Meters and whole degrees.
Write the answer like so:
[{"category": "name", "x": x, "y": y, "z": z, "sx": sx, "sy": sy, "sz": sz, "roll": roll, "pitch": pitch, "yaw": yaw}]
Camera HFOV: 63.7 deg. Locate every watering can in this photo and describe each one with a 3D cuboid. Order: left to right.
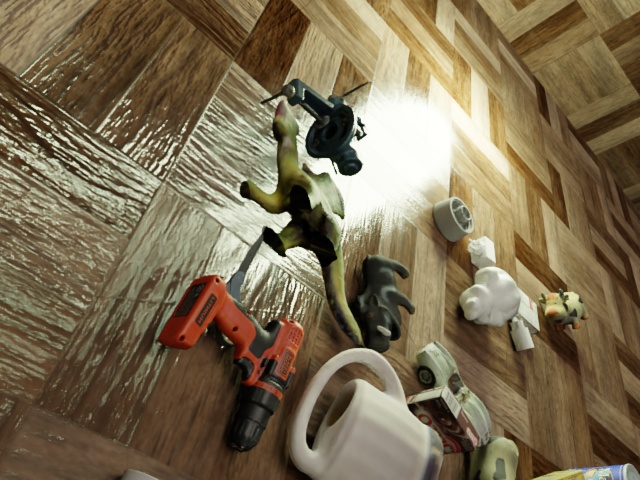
[{"category": "watering can", "x": 0.045, "y": 0.318, "z": 0.702, "sx": 0.224, "sy": 0.102, "sz": 0.355, "roll": 35, "pitch": 51, "yaw": -5}]

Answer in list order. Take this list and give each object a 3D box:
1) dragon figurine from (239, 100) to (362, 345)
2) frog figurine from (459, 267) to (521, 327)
[{"category": "dragon figurine", "x": 0.003, "y": -0.045, "z": 0.900, "sx": 0.407, "sy": 0.121, "sz": 0.247, "roll": 63, "pitch": 30, "yaw": -11}, {"category": "frog figurine", "x": 0.391, "y": 0.131, "z": 1.189, "sx": 0.159, "sy": 0.122, "sz": 0.138, "roll": 8, "pitch": 81, "yaw": -58}]
